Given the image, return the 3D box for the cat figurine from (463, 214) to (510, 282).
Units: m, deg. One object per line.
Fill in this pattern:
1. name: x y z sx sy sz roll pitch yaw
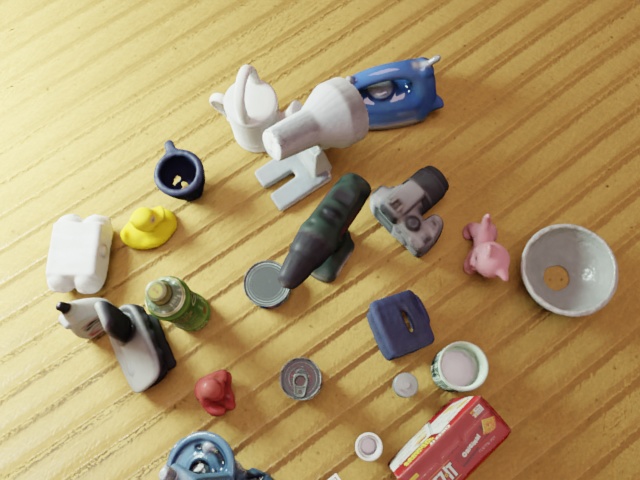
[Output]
1. cat figurine: 0.296 0.016 1.011 0.067 0.118 0.128 1 74 2

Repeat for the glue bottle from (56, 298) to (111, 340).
1. glue bottle: -0.404 0.127 0.970 0.078 0.173 0.037 -44 77 -10

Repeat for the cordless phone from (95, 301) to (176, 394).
1. cordless phone: -0.320 0.173 0.948 0.094 0.185 0.147 -30 75 -7

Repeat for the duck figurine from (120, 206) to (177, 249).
1. duck figurine: -0.324 -0.030 1.058 0.104 0.086 0.077 -26 75 -6

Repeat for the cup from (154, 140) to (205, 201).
1. cup: -0.259 -0.122 1.078 0.092 0.095 0.117 -22 75 -5

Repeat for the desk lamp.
1. desk lamp: -0.020 -0.170 1.023 0.203 0.213 0.118 -35 76 -8

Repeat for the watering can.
1. watering can: -0.118 -0.248 1.058 0.173 0.194 0.101 -8 74 -1

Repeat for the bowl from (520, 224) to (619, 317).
1. bowl: 0.431 0.059 1.018 0.167 0.075 0.167 0 74 2

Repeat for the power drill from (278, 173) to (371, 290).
1. power drill: 0.009 0.003 0.976 0.075 0.208 0.230 29 77 10

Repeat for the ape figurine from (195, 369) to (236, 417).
1. ape figurine: -0.179 0.256 0.969 0.076 0.092 0.078 24 76 8

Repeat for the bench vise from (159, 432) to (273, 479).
1. bench vise: -0.151 0.362 0.872 0.207 0.220 0.121 8 74 4

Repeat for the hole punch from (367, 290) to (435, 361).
1. hole punch: 0.141 0.144 0.993 0.101 0.091 0.108 -23 75 -5

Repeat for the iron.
1. iron: 0.107 -0.288 1.091 0.258 0.141 0.118 -12 74 -2

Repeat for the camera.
1. camera: 0.181 -0.065 1.047 0.137 0.101 0.143 -40 77 -9

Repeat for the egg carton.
1. egg carton: -0.439 0.025 1.054 0.107 0.069 0.150 0 74 2
